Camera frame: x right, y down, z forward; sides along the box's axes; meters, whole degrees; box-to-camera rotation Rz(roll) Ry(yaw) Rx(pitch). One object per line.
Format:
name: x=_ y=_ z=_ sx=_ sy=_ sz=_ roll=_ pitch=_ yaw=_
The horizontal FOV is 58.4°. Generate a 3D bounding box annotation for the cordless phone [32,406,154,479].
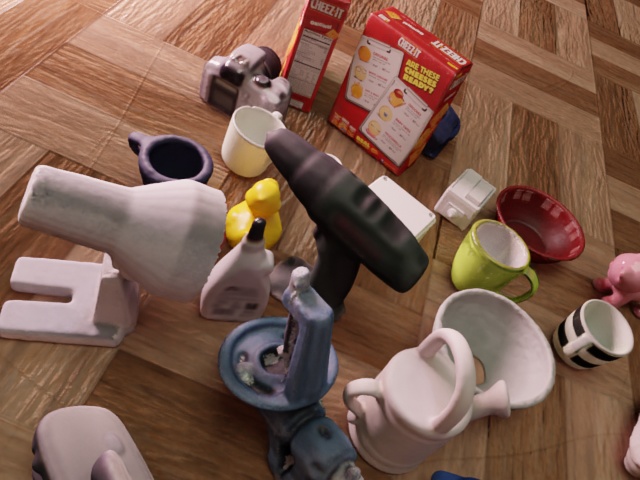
cordless phone: x=-0.176 y=0.186 z=0.466 sx=0.094 sy=0.185 sz=0.147 roll=-24 pitch=64 yaw=-36

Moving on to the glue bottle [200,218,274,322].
glue bottle: x=-0.085 y=0.033 z=0.641 sx=0.078 sy=0.173 sz=0.037 roll=7 pitch=50 yaw=-17

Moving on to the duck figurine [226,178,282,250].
duck figurine: x=-0.081 y=-0.038 z=0.762 sx=0.077 sy=0.086 sz=0.104 roll=23 pitch=47 yaw=-4

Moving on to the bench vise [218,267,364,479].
bench vise: x=-0.009 y=0.134 z=0.557 sx=0.207 sy=0.219 sz=0.122 roll=40 pitch=48 yaw=12

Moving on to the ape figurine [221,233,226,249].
ape figurine: x=-0.153 y=-0.015 z=0.708 sx=0.078 sy=0.092 sz=0.076 roll=16 pitch=48 yaw=-10

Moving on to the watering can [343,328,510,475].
watering can: x=0.115 y=0.164 z=0.603 sx=0.173 sy=0.194 sz=0.100 roll=-8 pitch=56 yaw=-28

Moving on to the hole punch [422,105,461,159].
hole punch: x=0.204 y=-0.218 z=1.033 sx=0.101 sy=0.091 sz=0.109 roll=35 pitch=47 yaw=7

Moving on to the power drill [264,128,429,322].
power drill: x=0.006 y=0.002 z=0.682 sx=0.229 sy=0.208 sz=0.076 roll=35 pitch=47 yaw=7

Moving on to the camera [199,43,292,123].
camera: x=-0.101 y=-0.263 z=0.933 sx=0.143 sy=0.100 sz=0.137 roll=30 pitch=47 yaw=3

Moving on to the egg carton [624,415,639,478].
egg carton: x=0.464 y=0.268 z=0.751 sx=0.107 sy=0.069 sz=0.151 roll=40 pitch=48 yaw=12

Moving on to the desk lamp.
desk lamp: x=-0.210 y=0.018 z=0.572 sx=0.204 sy=0.213 sz=0.118 roll=7 pitch=50 yaw=-18

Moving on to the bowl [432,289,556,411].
bowl: x=0.209 y=0.151 z=0.736 sx=0.168 sy=0.074 sz=0.167 roll=12 pitch=48 yaw=-14

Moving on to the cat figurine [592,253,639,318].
cat figurine: x=0.502 y=0.062 z=0.907 sx=0.128 sy=0.117 sz=0.067 roll=10 pitch=49 yaw=-15

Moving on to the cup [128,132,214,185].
cup: x=-0.201 y=-0.080 z=0.740 sx=0.117 sy=0.095 sz=0.092 roll=32 pitch=47 yaw=5

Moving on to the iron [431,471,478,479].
iron: x=0.226 y=0.321 z=0.555 sx=0.258 sy=0.141 sz=0.119 roll=31 pitch=47 yaw=3
